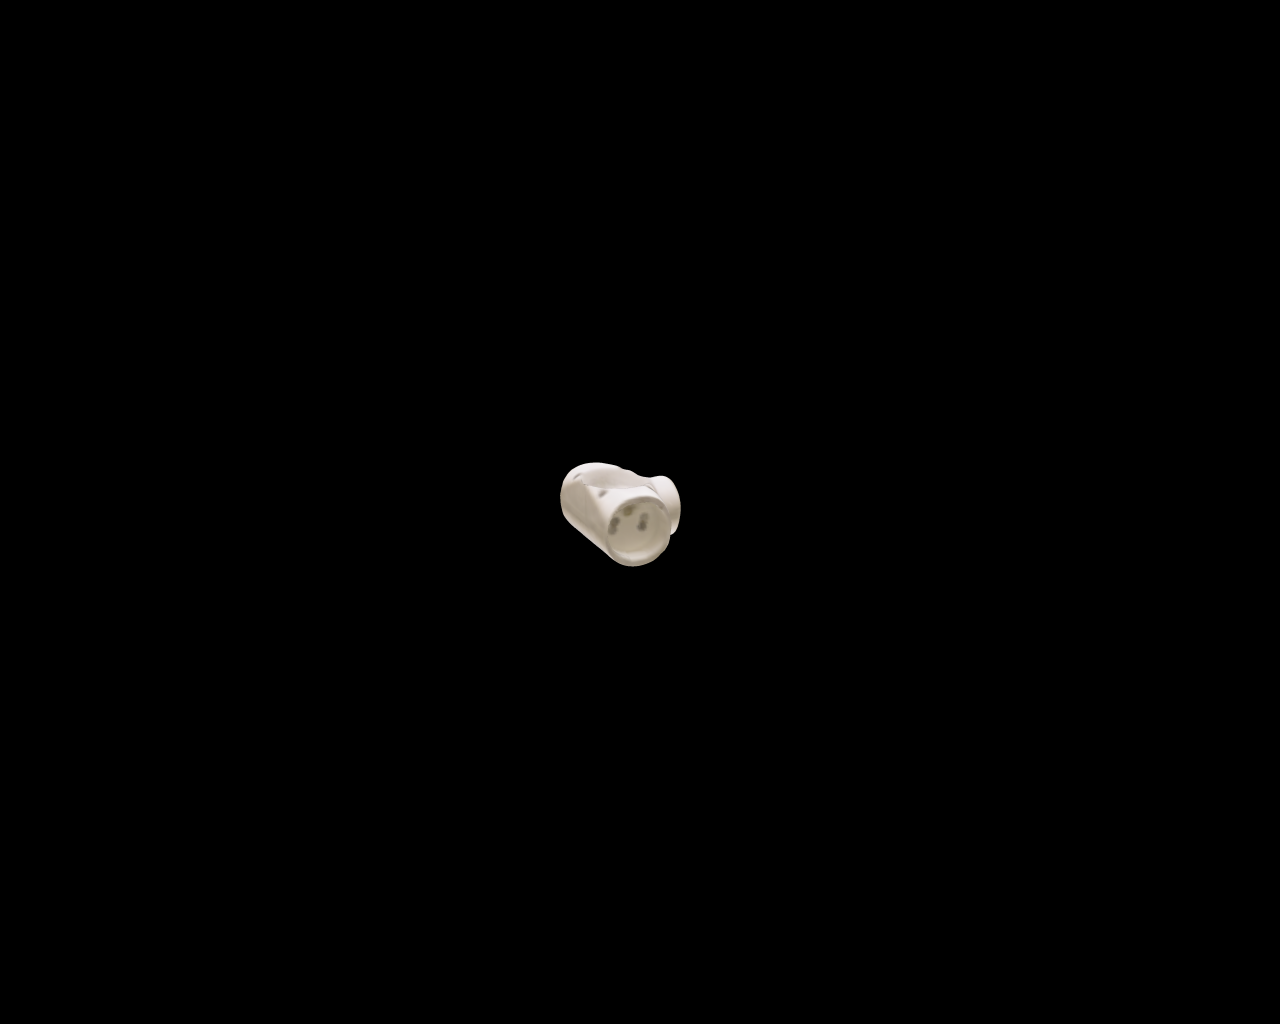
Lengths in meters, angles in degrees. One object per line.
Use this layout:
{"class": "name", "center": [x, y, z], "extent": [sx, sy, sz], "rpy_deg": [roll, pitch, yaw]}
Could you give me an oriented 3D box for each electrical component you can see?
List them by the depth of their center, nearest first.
{"class": "electrical component", "center": [0.001, -0.003, 0.650], "extent": [0.079, 0.044, 0.077], "rpy_deg": [-8, 20, -22]}
